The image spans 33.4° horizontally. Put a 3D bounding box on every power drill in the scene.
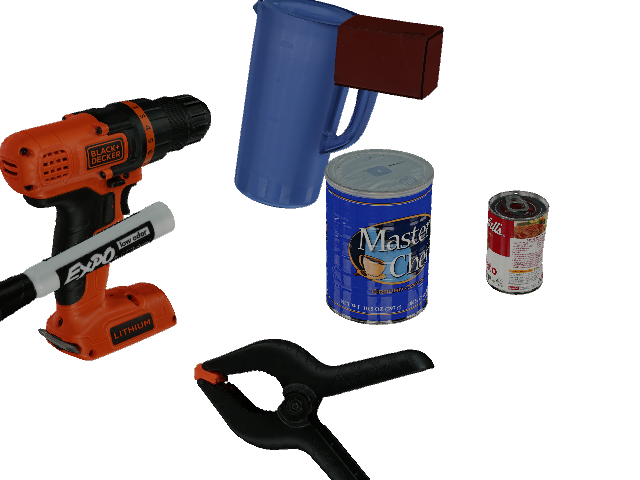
[{"bbox_3d":[-0.156,-0.014,0.829,0.057,0.188,0.184,18,28,41],"label":"power drill"}]

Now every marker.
[{"bbox_3d":[-0.132,0.011,0.581,0.120,0.020,0.020,-31,19,-36],"label":"marker"}]

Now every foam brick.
[{"bbox_3d":[0.056,-0.151,0.876,0.078,0.051,0.053,13,25,18],"label":"foam brick"}]

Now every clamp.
[{"bbox_3d":[-0.010,0.128,0.761,0.172,0.120,0.039,7,-8,18],"label":"clamp"}]

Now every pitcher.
[{"bbox_3d":[-0.023,-0.163,1.286,0.144,0.243,0.149,6,23,-15],"label":"pitcher"}]

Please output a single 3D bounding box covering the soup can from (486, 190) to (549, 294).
[{"bbox_3d":[0.226,0.002,1.230,0.068,0.102,0.068,-2,30,1],"label":"soup can"}]

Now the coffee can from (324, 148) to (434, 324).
[{"bbox_3d":[0.055,-0.005,1.031,0.103,0.140,0.103,0,27,0],"label":"coffee can"}]
